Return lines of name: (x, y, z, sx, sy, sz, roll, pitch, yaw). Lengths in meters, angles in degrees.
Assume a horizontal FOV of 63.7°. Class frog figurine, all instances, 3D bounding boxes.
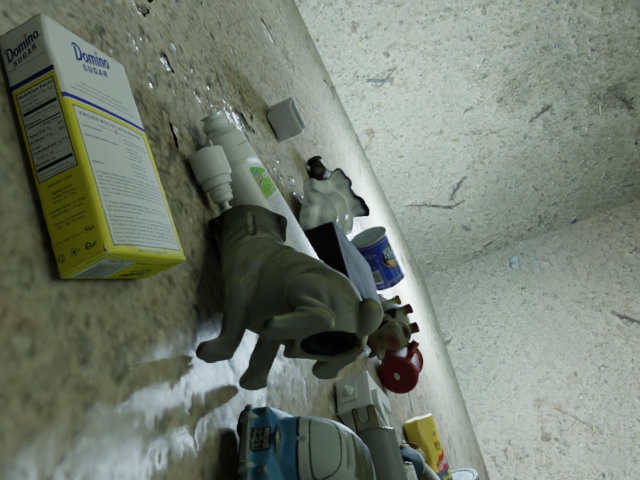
frog figurine: (0.003, -0.049, 0.980, 0.123, 0.135, 0.162, 4, 34, 40)

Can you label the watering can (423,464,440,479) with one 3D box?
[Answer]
watering can: (0.297, 0.565, 0.937, 0.349, 0.226, 0.103, 14, -9, 40)
